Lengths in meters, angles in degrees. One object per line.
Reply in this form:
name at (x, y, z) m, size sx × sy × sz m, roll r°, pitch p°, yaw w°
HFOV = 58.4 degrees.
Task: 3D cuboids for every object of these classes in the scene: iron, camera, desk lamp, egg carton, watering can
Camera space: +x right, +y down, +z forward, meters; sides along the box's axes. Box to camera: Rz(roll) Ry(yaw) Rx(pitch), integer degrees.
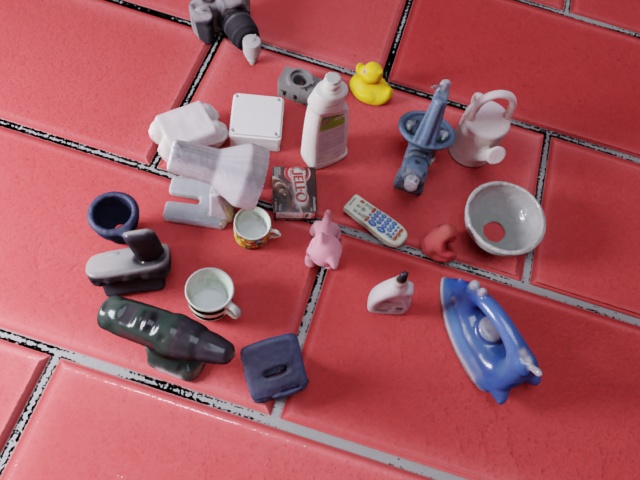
iron at (0.307, 0.156, 1.040) m, size 0.119 × 0.141 × 0.258 m, roll -24°, pitch 70°, yaw -16°
camera at (-0.208, -0.503, 1.305) m, size 0.143 × 0.101 × 0.136 m, roll -26°, pitch 71°, yaw -17°
desk lamp at (-0.196, -0.105, 1.062) m, size 0.203 × 0.213 × 0.118 m, roll 7°, pitch 65°, yaw -3°
egg carton at (-0.272, -0.223, 1.187) m, size 0.150 × 0.069 × 0.107 m, roll -26°, pitch 71°, yaw -17°
watering can at (0.348, -0.237, 1.195) m, size 0.101 × 0.194 × 0.172 m, roll -22°, pitch 70°, yaw -15°

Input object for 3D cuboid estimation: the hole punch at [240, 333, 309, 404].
hole punch at (-0.077, 0.223, 0.993) m, size 0.109 × 0.091 × 0.101 m, roll -15°, pitch 68°, yaw -13°

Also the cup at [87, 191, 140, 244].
cup at (-0.370, -0.022, 1.070) m, size 0.092 × 0.095 × 0.117 m, roll -35°, pitch 73°, yaw -19°

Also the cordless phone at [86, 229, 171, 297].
cordless phone at (-0.341, 0.024, 1.002) m, size 0.148 × 0.185 × 0.094 m, roll -12°, pitch 67°, yaw -12°

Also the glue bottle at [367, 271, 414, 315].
glue bottle at (0.135, 0.092, 1.032) m, size 0.078 × 0.173 × 0.037 m, roll 6°, pitch 65°, yaw -4°

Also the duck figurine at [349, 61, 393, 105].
duck figurine at (0.120, -0.359, 1.285) m, size 0.104 × 0.086 × 0.077 m, roll 31°, pitch 66°, yaw 8°

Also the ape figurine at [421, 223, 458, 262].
ape figurine at (0.244, -0.001, 1.132) m, size 0.076 × 0.092 × 0.078 m, roll 9°, pitch 65°, yaw -2°

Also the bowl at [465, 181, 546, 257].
bowl at (0.367, -0.032, 1.170) m, size 0.167 × 0.075 × 0.167 m, roll 3°, pitch 65°, yaw -5°

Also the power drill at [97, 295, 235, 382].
power drill at (-0.240, 0.167, 0.936) m, size 0.229 × 0.208 × 0.076 m, roll 20°, pitch 65°, yaw 3°

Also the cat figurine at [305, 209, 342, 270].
cat figurine at (0.010, 0.004, 1.089) m, size 0.067 × 0.118 × 0.128 m, roll 7°, pitch 65°, yaw -3°

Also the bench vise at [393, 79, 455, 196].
bench vise at (0.222, -0.201, 1.150) m, size 0.121 × 0.220 × 0.207 m, roll 2°, pitch 65°, yaw -5°
